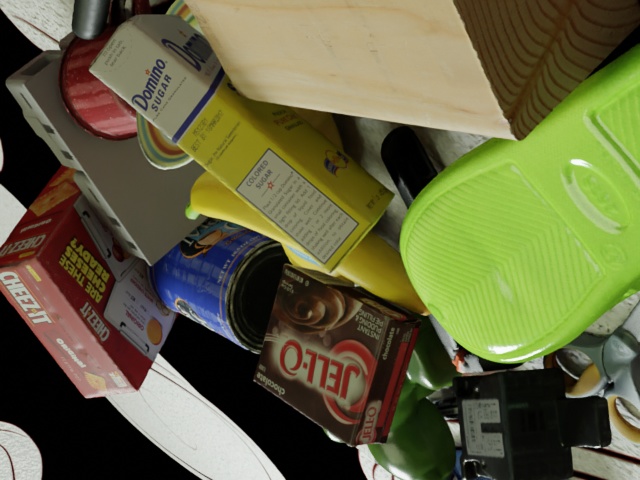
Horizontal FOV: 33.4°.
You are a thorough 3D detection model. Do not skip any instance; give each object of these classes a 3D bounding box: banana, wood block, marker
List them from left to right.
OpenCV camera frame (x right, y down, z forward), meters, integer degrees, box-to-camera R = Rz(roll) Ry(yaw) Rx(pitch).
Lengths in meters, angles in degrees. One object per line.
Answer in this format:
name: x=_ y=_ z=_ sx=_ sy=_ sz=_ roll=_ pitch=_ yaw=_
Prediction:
banana: x=-0.012 y=-0.007 z=0.703 sx=0.198 sy=0.037 sz=0.069 roll=24 pitch=166 yaw=22
wood block: x=0.029 y=-0.117 z=0.495 sx=0.206 sy=0.090 sz=0.090 roll=18 pitch=145 yaw=52
marker: x=0.110 y=0.141 z=0.891 sx=0.020 sy=0.020 sz=0.121 roll=49 pitch=159 yaw=-3

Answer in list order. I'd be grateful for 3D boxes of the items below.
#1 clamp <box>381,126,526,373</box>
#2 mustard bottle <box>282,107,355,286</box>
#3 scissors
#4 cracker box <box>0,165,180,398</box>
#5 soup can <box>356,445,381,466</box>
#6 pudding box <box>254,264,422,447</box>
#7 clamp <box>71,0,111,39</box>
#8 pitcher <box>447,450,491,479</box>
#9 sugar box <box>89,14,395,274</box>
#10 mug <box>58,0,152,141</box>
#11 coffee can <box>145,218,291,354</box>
clamp: x=0.111 y=0.034 z=0.677 sx=0.165 sy=0.036 sz=0.210 roll=34 pitch=155 yaw=28
mustard bottle: x=-0.007 y=-0.028 z=0.765 sx=0.096 sy=0.058 sz=0.191 roll=31 pitch=154 yaw=41
scissors: x=0.190 y=0.075 z=0.623 sx=0.096 sy=0.016 sz=0.202 roll=47 pitch=160 yaw=4
cracker box: x=-0.196 y=0.014 z=0.994 sx=0.072 sy=0.213 sz=0.164 roll=-13 pitch=123 yaw=28
soup can: x=0.037 y=0.152 z=0.984 sx=0.102 sy=0.068 sz=0.068 roll=34 pitch=156 yaw=29
pudding box: x=0.010 y=0.076 z=0.723 sx=0.039 sy=0.090 sz=0.114 roll=8 pitch=-168 yaw=-40
clamp: x=-0.148 y=-0.204 z=0.718 sx=0.172 sy=0.039 sz=0.120 roll=0 pitch=116 yaw=56
pitcher: x=0.141 y=0.267 z=0.926 sx=0.149 sy=0.144 sz=0.243 roll=29 pitch=151 yaw=13
sugar box: x=-0.040 y=-0.061 z=0.619 sx=0.176 sy=0.048 sz=0.093 roll=42 pitch=-164 yaw=0
mug: x=-0.141 y=-0.136 z=0.813 sx=0.082 sy=0.093 sz=0.117 roll=2 pitch=95 yaw=55
coffee can: x=-0.076 y=0.033 z=0.944 sx=0.141 sy=0.102 sz=0.102 roll=19 pitch=146 yaw=51
